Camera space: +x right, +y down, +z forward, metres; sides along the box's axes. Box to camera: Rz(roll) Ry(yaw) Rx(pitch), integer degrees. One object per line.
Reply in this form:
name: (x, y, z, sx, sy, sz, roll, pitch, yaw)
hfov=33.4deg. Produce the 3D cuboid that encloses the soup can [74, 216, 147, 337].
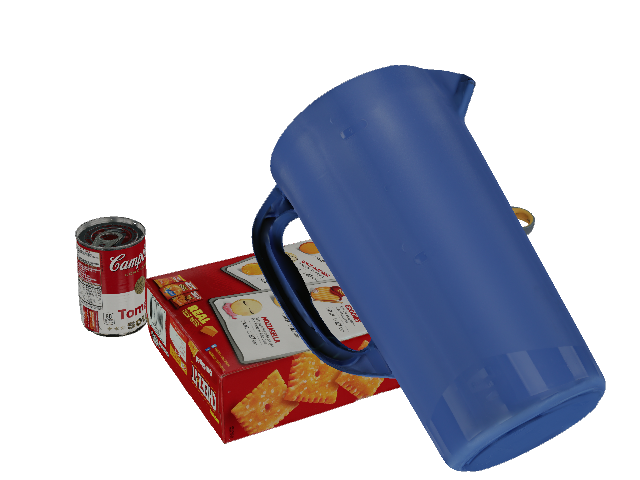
soup can: (-0.207, 0.036, 1.062, 0.068, 0.102, 0.068, 2, 27, -1)

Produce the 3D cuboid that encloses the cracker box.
cracker box: (-0.018, 0.072, 0.886, 0.213, 0.072, 0.164, -13, 30, -26)

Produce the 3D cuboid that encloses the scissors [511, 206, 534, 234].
scissors: (0.166, -0.019, 1.194, 0.201, 0.016, 0.096, -13, 40, -45)

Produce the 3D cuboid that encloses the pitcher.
pitcher: (0.066, 0.024, 0.684, 0.144, 0.243, 0.149, -15, -26, -26)
